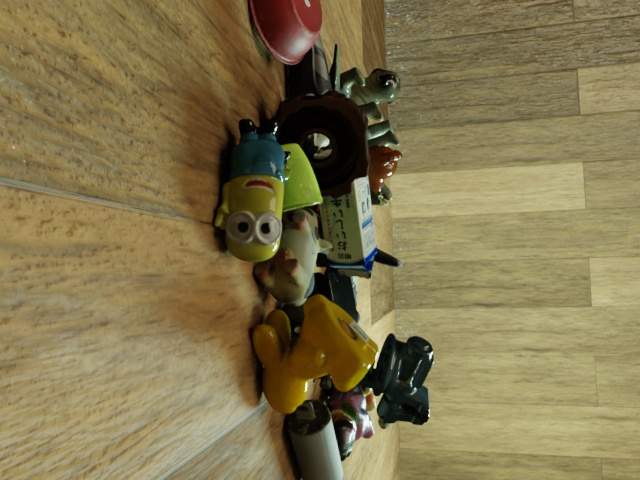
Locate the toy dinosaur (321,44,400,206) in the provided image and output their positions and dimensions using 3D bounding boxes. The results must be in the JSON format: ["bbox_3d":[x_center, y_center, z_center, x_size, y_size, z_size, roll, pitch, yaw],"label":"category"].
[{"bbox_3d":[0.050,-0.232,1.153,0.404,0.192,0.131,46,19,-45],"label":"toy dinosaur"}]

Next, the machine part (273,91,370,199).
[{"bbox_3d":[-0.003,-0.148,0.849,0.056,0.179,0.179,-70,155,-66],"label":"machine part"}]

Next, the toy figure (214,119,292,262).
[{"bbox_3d":[-0.079,-0.062,0.688,0.089,0.082,0.180,51,36,-66],"label":"toy figure"}]

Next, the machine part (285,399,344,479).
[{"bbox_3d":[-0.007,0.360,0.931,0.079,0.079,0.242,-73,158,-55],"label":"machine part"}]

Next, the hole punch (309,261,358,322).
[{"bbox_3d":[0.008,0.115,1.016,0.115,0.092,0.142,16,66,-68],"label":"hole punch"}]

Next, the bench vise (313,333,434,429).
[{"bbox_3d":[0.104,0.261,1.034,0.129,0.241,0.223,-74,-179,-50],"label":"bench vise"}]

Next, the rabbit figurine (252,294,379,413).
[{"bbox_3d":[-0.025,0.172,0.765,0.162,0.173,0.122,42,17,0],"label":"rabbit figurine"}]

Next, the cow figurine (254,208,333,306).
[{"bbox_3d":[-0.035,0.020,0.857,0.195,0.086,0.127,-83,158,-46],"label":"cow figurine"}]

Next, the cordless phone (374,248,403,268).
[{"bbox_3d":[0.081,0.020,1.117,0.088,0.184,0.146,-67,166,0],"label":"cordless phone"}]

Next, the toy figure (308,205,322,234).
[{"bbox_3d":[-0.026,-0.055,0.962,0.064,0.058,0.154,-86,167,-58],"label":"toy figure"}]

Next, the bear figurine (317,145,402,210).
[{"bbox_3d":[0.070,-0.124,1.095,0.120,0.196,0.131,-57,144,-74],"label":"bear figurine"}]

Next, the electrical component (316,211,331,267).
[{"bbox_3d":[-0.002,-0.003,1.035,0.048,0.075,0.119,-30,120,-76],"label":"electrical component"}]

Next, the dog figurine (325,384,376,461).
[{"bbox_3d":[0.046,0.352,1.113,0.219,0.109,0.191,51,39,-65],"label":"dog figurine"}]

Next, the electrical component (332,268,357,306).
[{"bbox_3d":[0.054,0.115,1.295,0.134,0.058,0.114,-27,116,-76],"label":"electrical component"}]

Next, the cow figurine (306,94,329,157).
[{"bbox_3d":[-0.028,-0.164,0.956,0.098,0.068,0.167,-70,152,-47],"label":"cow figurine"}]

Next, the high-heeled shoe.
[{"bbox_3d":[-0.012,-0.298,1.010,0.145,0.086,0.248,-76,154,-47],"label":"high-heeled shoe"}]

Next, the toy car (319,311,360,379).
[{"bbox_3d":[0.033,0.206,1.120,0.202,0.053,0.089,-42,133,-54],"label":"toy car"}]

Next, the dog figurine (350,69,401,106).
[{"bbox_3d":[0.092,-0.299,1.239,0.172,0.191,0.121,74,19,-52],"label":"dog figurine"}]

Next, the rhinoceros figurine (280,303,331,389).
[{"bbox_3d":[-0.021,0.175,0.915,0.112,0.073,0.190,-77,161,-46],"label":"rhinoceros figurine"}]
